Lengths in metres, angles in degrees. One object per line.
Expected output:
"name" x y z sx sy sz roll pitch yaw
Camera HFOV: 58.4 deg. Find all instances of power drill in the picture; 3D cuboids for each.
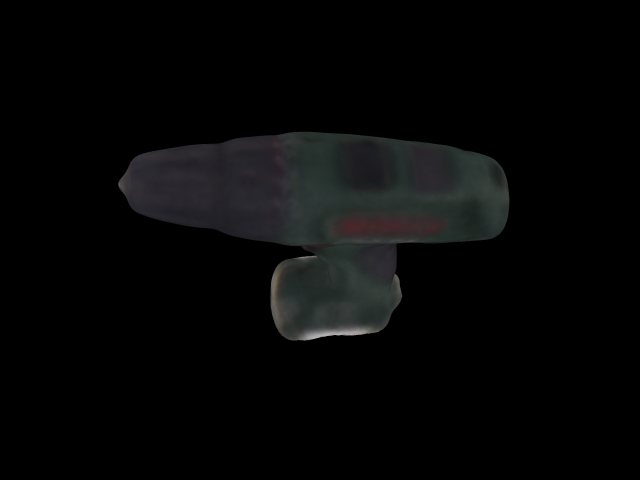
"power drill" 0.004 0.001 0.400 0.229 0.208 0.075 -6 63 -3
